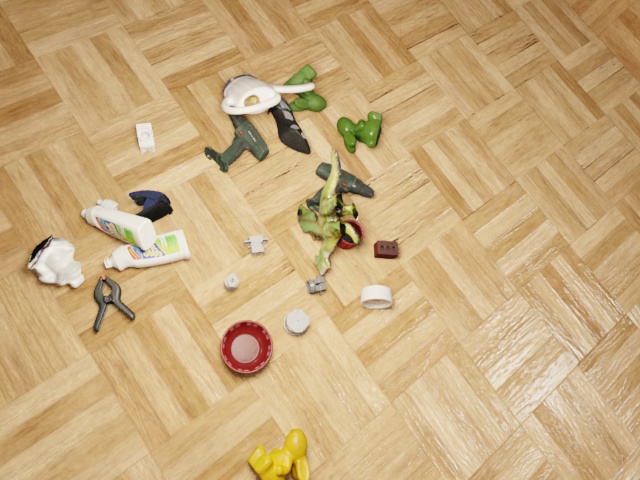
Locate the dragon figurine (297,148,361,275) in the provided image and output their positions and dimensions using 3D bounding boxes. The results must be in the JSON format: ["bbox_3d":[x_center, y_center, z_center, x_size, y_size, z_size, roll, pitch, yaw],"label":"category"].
[{"bbox_3d":[0.005,-0.087,1.731,0.241,0.410,0.123,-8,1,41],"label":"dragon figurine"}]

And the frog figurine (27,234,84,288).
[{"bbox_3d":[-0.782,0.072,1.552,0.122,0.140,0.157,-12,-42,39],"label":"frog figurine"}]

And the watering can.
[{"bbox_3d":[-0.210,-0.536,1.877,0.351,0.101,0.228,-25,43,-23],"label":"watering can"}]
